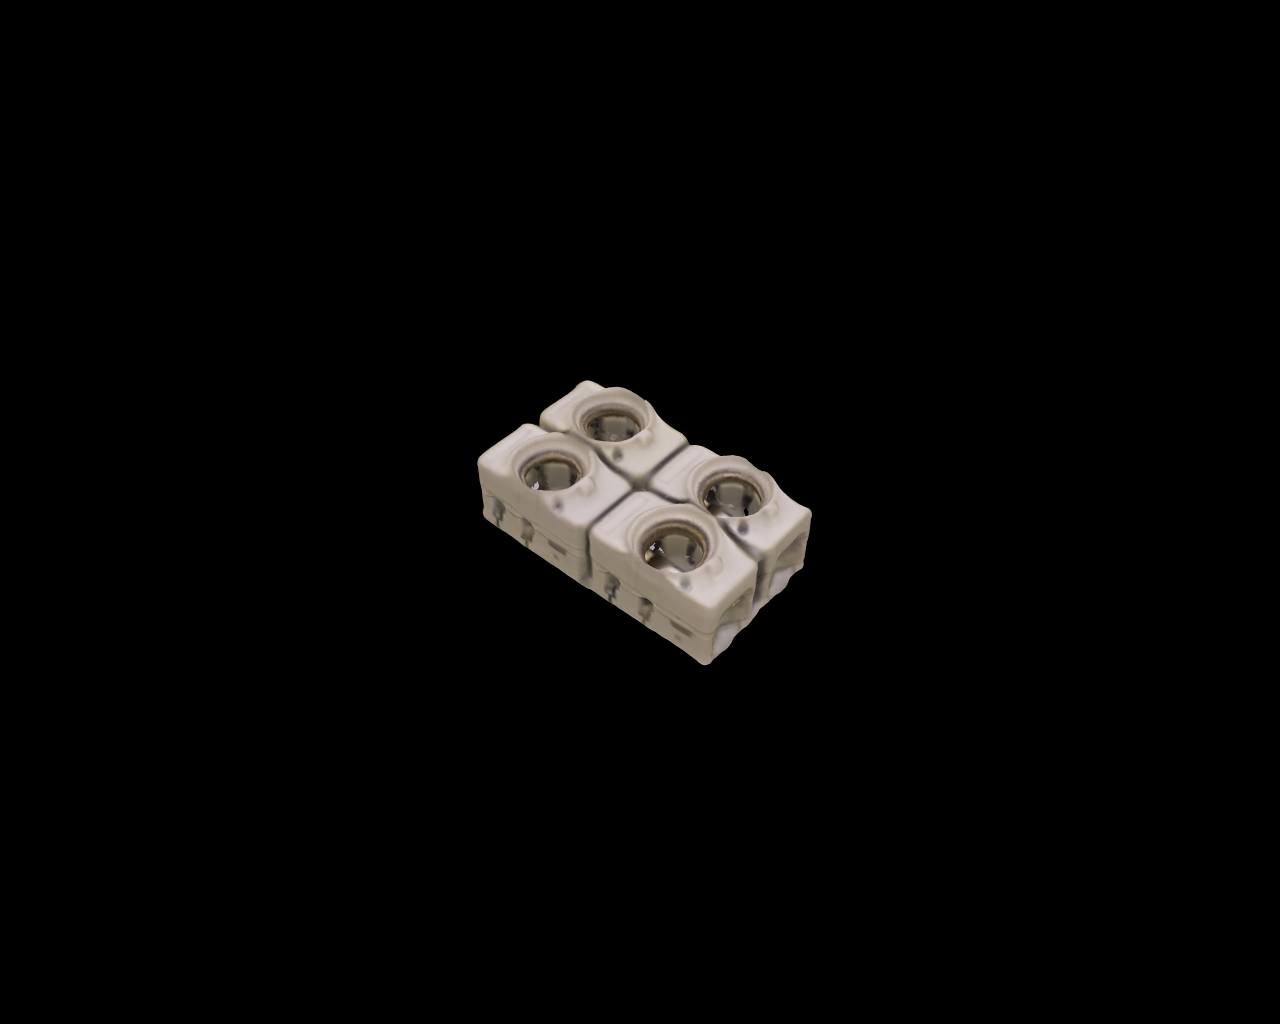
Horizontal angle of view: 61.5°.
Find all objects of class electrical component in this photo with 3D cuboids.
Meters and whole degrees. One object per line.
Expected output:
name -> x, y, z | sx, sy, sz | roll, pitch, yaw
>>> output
electrical component -> 0.001, -0.003, 0.650 | 0.186, 0.060, 0.106 | 32, 54, 27
